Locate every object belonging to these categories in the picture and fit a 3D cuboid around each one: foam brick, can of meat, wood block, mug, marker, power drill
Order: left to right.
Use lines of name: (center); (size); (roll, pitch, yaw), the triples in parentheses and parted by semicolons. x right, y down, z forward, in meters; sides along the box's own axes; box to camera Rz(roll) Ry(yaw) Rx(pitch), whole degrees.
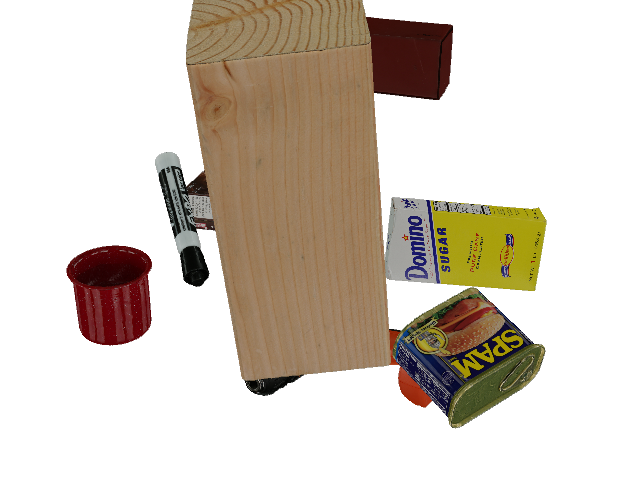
mug: (-0.242, 0.059, 1.201); (0.117, 0.081, 0.093); (23, 37, 35)
marker: (-0.102, -0.016, 0.788); (0.020, 0.121, 0.020); (-13, -36, -10)
wood block: (-0.014, -0.030, 0.598); (0.091, 0.206, 0.090); (-6, 35, 1)
power drill: (0.035, 0.122, 1.107); (0.188, 0.057, 0.184); (9, 24, 27)
foam brick: (0.067, -0.152, 0.888); (0.078, 0.051, 0.053); (9, 28, 15)
can of meat: (0.124, 0.097, 0.910); (0.102, 0.057, 0.084); (-26, 53, -25)

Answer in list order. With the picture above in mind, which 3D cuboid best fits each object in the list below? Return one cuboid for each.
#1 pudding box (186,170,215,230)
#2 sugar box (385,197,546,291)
pudding box: (-0.073, -0.042, 1.009); (0.090, 0.039, 0.113); (5, 23, 12)
sugar box: (0.166, 0.005, 1.239); (0.176, 0.093, 0.048); (3, 22, -2)
